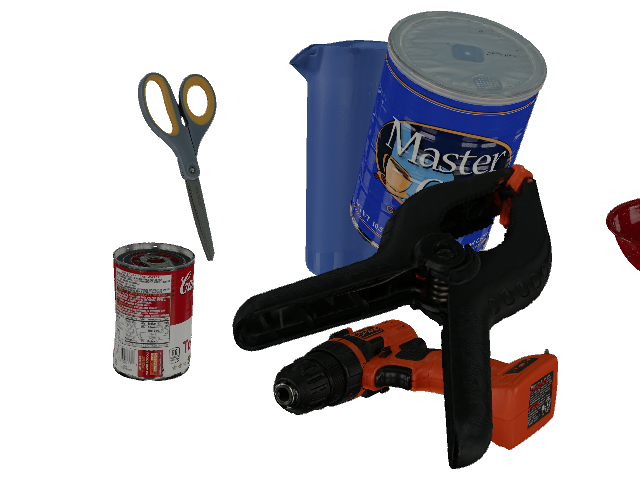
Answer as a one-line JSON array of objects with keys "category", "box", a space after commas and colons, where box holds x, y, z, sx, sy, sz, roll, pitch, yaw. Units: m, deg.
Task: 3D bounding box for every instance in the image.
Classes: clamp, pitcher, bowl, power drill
[{"category": "clamp", "box": [0.059, 0.025, 0.476, 0.120, 0.039, 0.171, 38, 56, 24]}, {"category": "pitcher", "box": [0.056, -0.082, 1.100, 0.149, 0.243, 0.144, 11, 14, 32]}, {"category": "bowl", "box": [0.377, 0.005, 1.102, 0.162, 0.055, 0.162, -3, 23, 1]}, {"category": "power drill", "box": [0.079, 0.112, 0.845, 0.188, 0.057, 0.184, 10, 16, 32]}]

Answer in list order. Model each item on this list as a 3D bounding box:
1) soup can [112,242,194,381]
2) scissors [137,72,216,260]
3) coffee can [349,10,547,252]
[{"category": "soup can", "box": [-0.142, 0.060, 0.905, 0.068, 0.102, 0.068, 4, 17, -1]}, {"category": "scissors", "box": [-0.126, -0.088, 1.126, 0.096, 0.202, 0.016, -33, 14, -33]}, {"category": "coffee can", "box": [0.082, -0.067, 0.718, 0.102, 0.140, 0.103, 7, 40, -6]}]
